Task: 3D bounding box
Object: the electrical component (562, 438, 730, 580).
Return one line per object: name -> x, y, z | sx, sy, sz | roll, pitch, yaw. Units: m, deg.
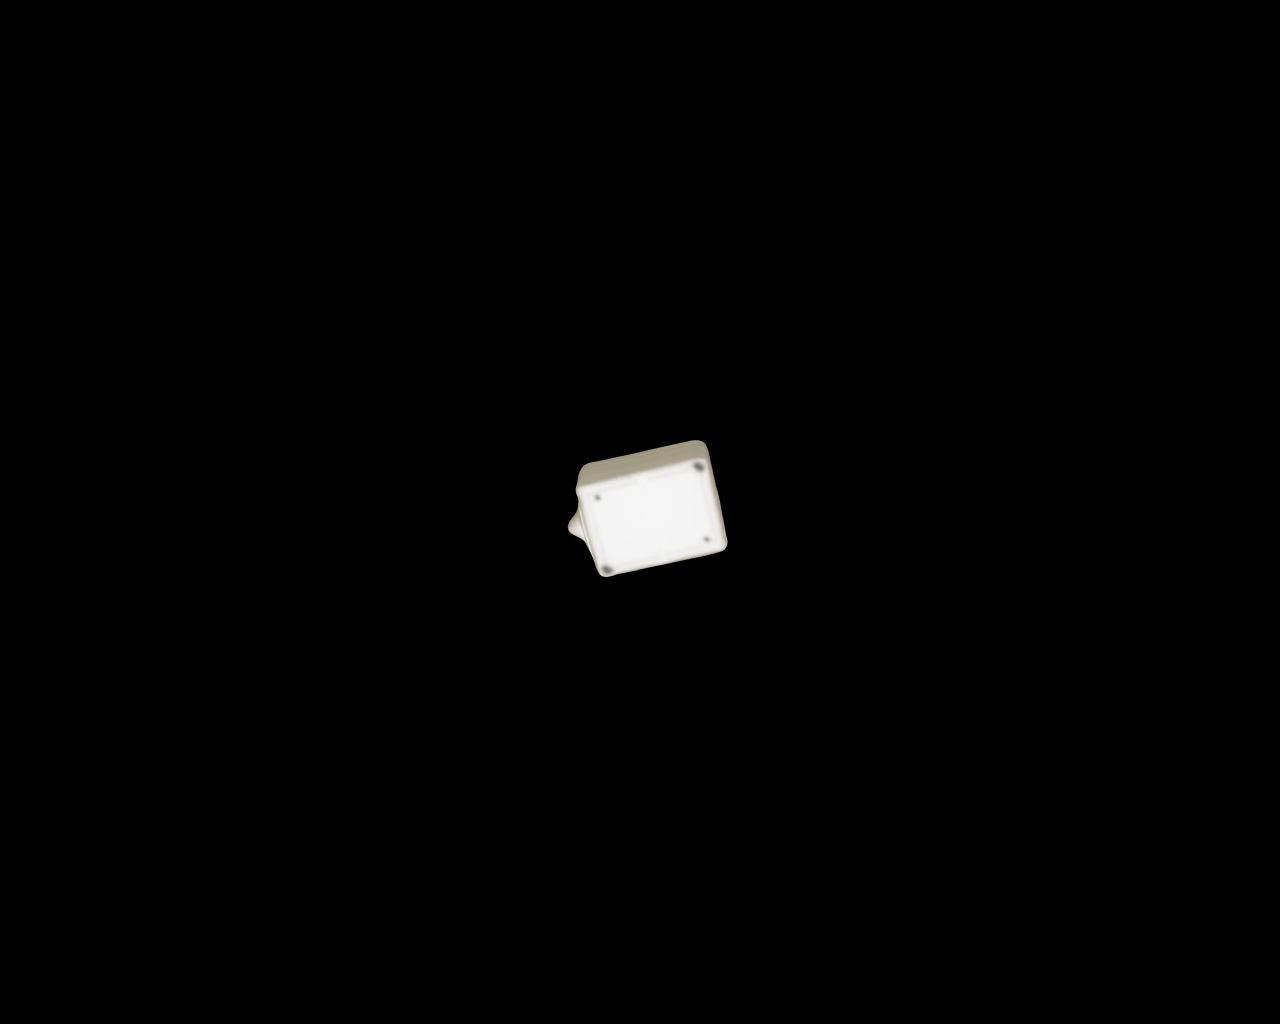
electrical component -> 0.001, -0.003, 0.650 | 0.096, 0.061, 0.061 | -13, 16, 4
